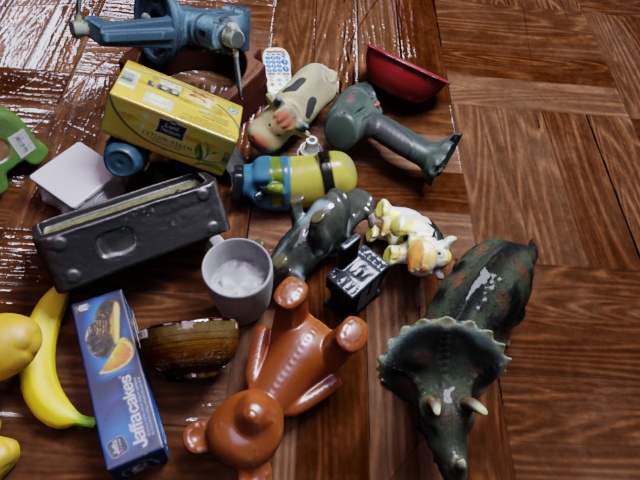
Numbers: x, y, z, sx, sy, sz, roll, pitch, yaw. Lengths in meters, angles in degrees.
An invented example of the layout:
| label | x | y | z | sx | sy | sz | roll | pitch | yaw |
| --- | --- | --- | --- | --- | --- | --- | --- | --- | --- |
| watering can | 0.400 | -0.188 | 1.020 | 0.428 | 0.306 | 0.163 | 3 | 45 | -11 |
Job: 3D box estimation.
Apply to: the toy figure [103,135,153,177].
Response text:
| label | x | y | z | sx | sy | sz | roll | pitch | yaw |
| --- | --- | --- | --- | --- | --- | --- | --- | --- | --- |
| toy figure | -0.269 | -0.138 | 0.776 | 0.058 | 0.064 | 0.155 | -15 | 30 | 4 |

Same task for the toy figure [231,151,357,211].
| label | x | y | z | sx | sy | sz | roll | pitch | yaw |
| --- | --- | --- | --- | --- | --- | --- | --- | --- | --- |
| toy figure | -0.036 | -0.085 | 0.775 | 0.180 | 0.089 | 0.082 | 2 | 61 | -8 |

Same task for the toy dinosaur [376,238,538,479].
| label | x | y | z | sx | sy | sz | roll | pitch | yaw |
| --- | --- | --- | --- | --- | --- | --- | --- | --- | --- |
| toy dinosaur | 0.185 | 0.076 | 0.625 | 0.131 | 0.192 | 0.405 | 32 | 59 | 13 |

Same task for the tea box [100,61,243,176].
| label | x | y | z | sx | sy | sz | roll | pitch | yaw |
| --- | --- | --- | --- | --- | --- | --- | --- | --- | --- |
| tea box | -0.198 | -0.166 | 0.736 | 0.169 | 0.068 | 0.098 | 21 | 40 | -18 |

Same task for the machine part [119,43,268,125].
| label | x | y | z | sx | sy | sz | roll | pitch | yaw |
| --- | --- | --- | --- | --- | --- | --- | --- | --- | --- |
| machine part | -0.205 | -0.258 | 0.881 | 0.201 | 0.087 | 0.201 | 28 | 56 | 13 |

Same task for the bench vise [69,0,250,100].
| label | x | y | z | sx | sy | sz | roll | pitch | yaw |
| --- | --- | --- | --- | --- | --- | --- | --- | --- | --- |
| bench vise | -0.226 | -0.301 | 0.772 | 0.240 | 0.128 | 0.224 | -21 | 50 | -39 |

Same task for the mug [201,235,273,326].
| label | x | y | z | sx | sy | sz | roll | pitch | yaw |
| --- | --- | --- | --- | --- | --- | --- | --- | --- | --- |
| mug | -0.106 | 0.053 | 0.662 | 0.081 | 0.107 | 0.110 | -32 | 61 | -24 |

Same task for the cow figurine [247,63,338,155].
| label | x | y | z | sx | sy | sz | roll | pitch | yaw |
| --- | --- | --- | --- | --- | --- | --- | --- | --- | --- |
| cow figurine | -0.039 | -0.200 | 0.823 | 0.085 | 0.127 | 0.195 | 45 | 59 | -12 |

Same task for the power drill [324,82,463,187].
| label | x | y | z | sx | sy | sz | roll | pitch | yaw |
| --- | --- | --- | --- | --- | --- | --- | --- | --- | --- |
| power drill | 0.116 | -0.179 | 0.845 | 0.207 | 0.086 | 0.232 | 34 | 34 | 6 |

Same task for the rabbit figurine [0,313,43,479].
| label | x | y | z | sx | sy | sz | roll | pitch | yaw |
| --- | --- | --- | --- | --- | --- | --- | --- | --- | --- |
| rabbit figurine | -0.364 | 0.152 | 0.564 | 0.163 | 0.121 | 0.173 | 22 | 74 | 35 |

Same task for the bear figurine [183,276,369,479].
| label | x | y | z | sx | sy | sz | roll | pitch | yaw |
| --- | --- | --- | --- | --- | --- | --- | --- | --- | --- |
| bear figurine | -0.051 | 0.158 | 0.585 | 0.120 | 0.131 | 0.196 | 35 | 53 | 11 |

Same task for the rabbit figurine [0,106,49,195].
| label | x | y | z | sx | sy | sz | roll | pitch | yaw |
| --- | --- | --- | --- | --- | --- | --- | --- | --- | --- |
| rabbit figurine | -0.509 | -0.153 | 0.755 | 0.170 | 0.158 | 0.121 | 21 | 64 | 27 |

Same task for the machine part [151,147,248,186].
| label | x | y | z | sx | sy | sz | roll | pitch | yaw |
| --- | --- | --- | --- | --- | --- | --- | --- | --- | --- |
| machine part | -0.179 | -0.108 | 0.802 | 0.139 | 0.039 | 0.084 | -25 | 80 | -20 |

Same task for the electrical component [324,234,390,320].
| label | x | y | z | sx | sy | sz | roll | pitch | yaw |
| --- | --- | --- | --- | --- | --- | --- | --- | --- | --- |
| electrical component | 0.047 | 0.044 | 0.676 | 0.048 | 0.119 | 0.075 | 40 | 58 | 21 |

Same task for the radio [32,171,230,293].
| label | x | y | z | sx | sy | sz | roll | pitch | yaw |
| --- | --- | --- | --- | --- | --- | --- | --- | --- | --- |
| radio | -0.236 | -0.017 | 0.682 | 0.230 | 0.073 | 0.131 | -23 | 19 | -19 |

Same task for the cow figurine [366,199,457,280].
| label | x | y | z | sx | sy | sz | roll | pitch | yaw |
| --- | --- | --- | --- | --- | --- | --- | --- | --- | --- |
| cow figurine | 0.131 | 0.007 | 0.707 | 0.098 | 0.068 | 0.167 | 12 | 19 | -19 |

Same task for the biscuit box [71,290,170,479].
| label | x | y | z | sx | sy | sz | roll | pitch | yaw |
| --- | --- | --- | --- | --- | --- | --- | --- | --- | --- |
| biscuit box | -0.226 | 0.158 | 0.606 | 0.063 | 0.059 | 0.203 | -18 | 59 | -17 |

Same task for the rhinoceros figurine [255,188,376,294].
| label | x | y | z | sx | sy | sz | roll | pitch | yaw |
| --- | --- | --- | --- | --- | --- | --- | --- | --- | --- |
| rhinoceros figurine | -0.001 | -0.002 | 0.713 | 0.190 | 0.112 | 0.073 | -45 | 41 | -16 |
